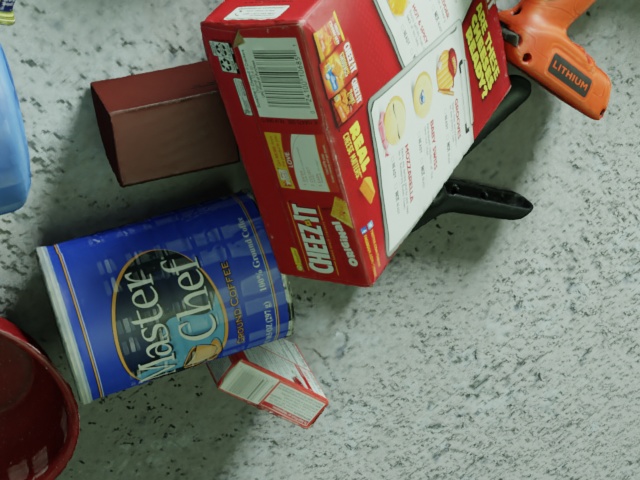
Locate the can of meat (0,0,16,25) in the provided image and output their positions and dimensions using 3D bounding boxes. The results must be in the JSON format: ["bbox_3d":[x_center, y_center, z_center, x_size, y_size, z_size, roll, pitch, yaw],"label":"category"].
[{"bbox_3d":[-0.196,-0.169,0.551,0.101,0.057,0.084,15,109,-31],"label":"can of meat"}]

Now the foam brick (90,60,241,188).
[{"bbox_3d":[-0.094,-0.072,0.654,0.078,0.053,0.051,-13,123,-16],"label":"foam brick"}]

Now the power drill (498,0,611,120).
[{"bbox_3d":[0.211,-0.180,0.727,0.184,0.057,0.188,26,103,-30],"label":"power drill"}]

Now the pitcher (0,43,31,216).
[{"bbox_3d":[-0.281,-0.054,0.542,0.242,0.145,0.149,-14,148,-21],"label":"pitcher"}]

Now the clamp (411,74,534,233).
[{"bbox_3d":[0.078,-0.052,0.751,0.171,0.039,0.120,-13,122,-17],"label":"clamp"}]

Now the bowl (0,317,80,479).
[{"bbox_3d":[-0.230,0.096,0.675,0.162,0.055,0.162,-2,123,-3],"label":"bowl"}]

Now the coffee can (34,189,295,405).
[{"bbox_3d":[-0.099,0.035,0.683,0.140,0.103,0.103,-17,124,-15],"label":"coffee can"}]

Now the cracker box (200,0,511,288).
[{"bbox_3d":[0.031,-0.103,0.615,0.213,0.072,0.164,-53,138,-40],"label":"cracker box"}]

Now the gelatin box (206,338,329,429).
[{"bbox_3d":[-0.043,0.090,0.759,0.089,0.073,0.030,31,103,-35],"label":"gelatin box"}]
